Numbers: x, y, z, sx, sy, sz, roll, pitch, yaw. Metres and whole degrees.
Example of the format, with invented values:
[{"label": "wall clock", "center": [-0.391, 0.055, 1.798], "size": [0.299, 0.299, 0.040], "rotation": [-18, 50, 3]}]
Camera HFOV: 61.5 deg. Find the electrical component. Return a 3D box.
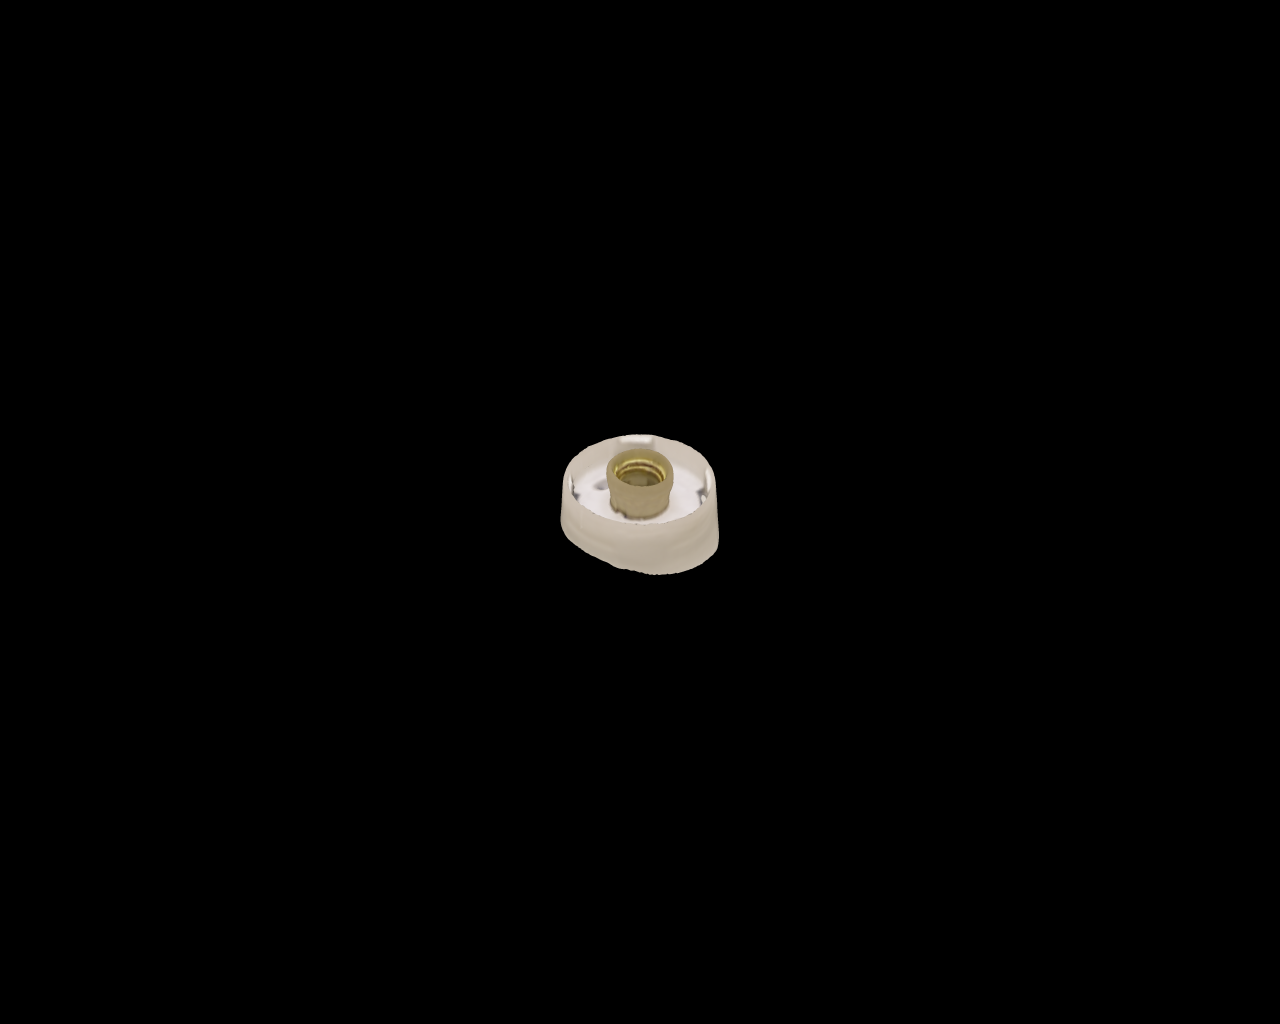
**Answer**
[{"label": "electrical component", "center": [0.001, -0.003, 0.650], "size": [0.099, 0.064, 0.099], "rotation": [0, 39, 0]}]
